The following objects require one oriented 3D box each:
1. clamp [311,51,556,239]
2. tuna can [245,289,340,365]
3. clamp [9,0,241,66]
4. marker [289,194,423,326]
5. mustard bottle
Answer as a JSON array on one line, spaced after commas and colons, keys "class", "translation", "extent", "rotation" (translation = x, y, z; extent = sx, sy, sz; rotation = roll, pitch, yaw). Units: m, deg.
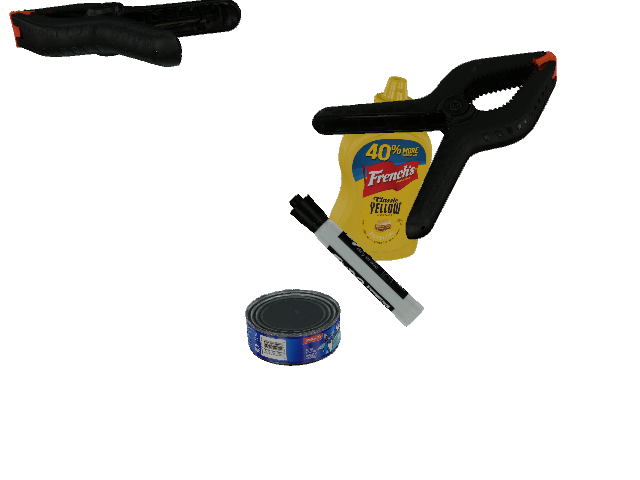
[{"class": "clamp", "translation": [0.116, -0.093, 0.899], "extent": [0.210, 0.165, 0.036], "rotation": [-25, -37, -6]}, {"class": "tuna can", "translation": [-0.024, 0.078, 0.964], "extent": [0.086, 0.034, 0.086], "rotation": [-2, 25, 1]}, {"class": "clamp", "translation": [-0.147, -0.159, 0.795], "extent": [0.172, 0.039, 0.120], "rotation": [11, 23, 25]}, {"class": "marker", "translation": [0.024, 0.012, 0.755], "extent": [0.121, 0.020, 0.020], "rotation": [45, -2, 2]}, {"class": "mustard bottle", "translation": [0.065, -0.075, 1.100], "extent": [0.096, 0.192, 0.058], "rotation": [1, 25, -15]}]
